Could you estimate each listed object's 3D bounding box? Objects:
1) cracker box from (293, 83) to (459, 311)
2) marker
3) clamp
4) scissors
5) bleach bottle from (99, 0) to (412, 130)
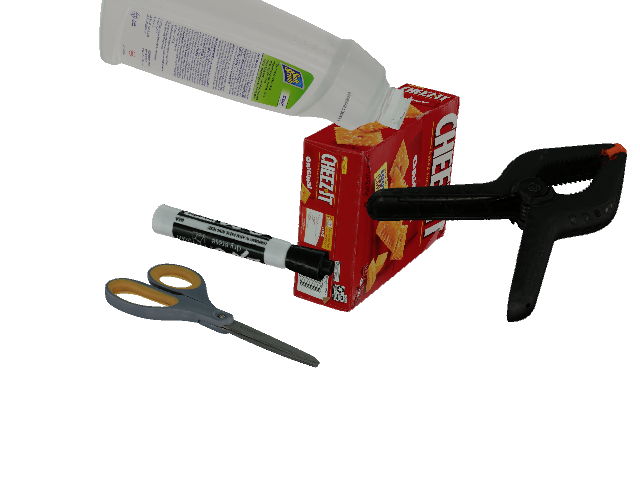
[{"bbox_3d":[0.060,-0.047,1.049,0.072,0.164,0.213,18,29,26],"label":"cracker box"},{"bbox_3d":[-0.048,0.001,0.659,0.121,0.020,0.020,16,5,19],"label":"marker"},{"bbox_3d":[0.163,-0.019,0.807,0.209,0.036,0.165,-21,43,-22],"label":"clamp"},{"bbox_3d":[-0.084,0.059,0.909,0.202,0.016,0.096,14,26,12],"label":"scissors"},{"bbox_3d":[-0.050,-0.145,0.858,0.251,0.068,0.103,22,-31,0],"label":"bleach bottle"}]
